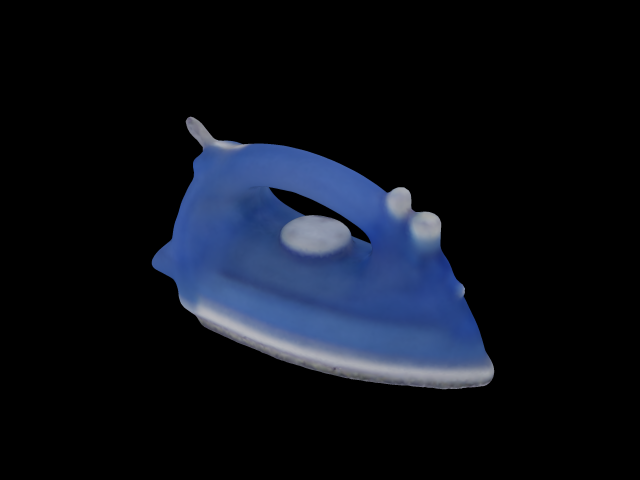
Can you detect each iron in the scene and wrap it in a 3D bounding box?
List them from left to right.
[{"bbox_3d":[0.004,0.001,0.400,0.257,0.141,0.119,17,36,24],"label":"iron"}]
